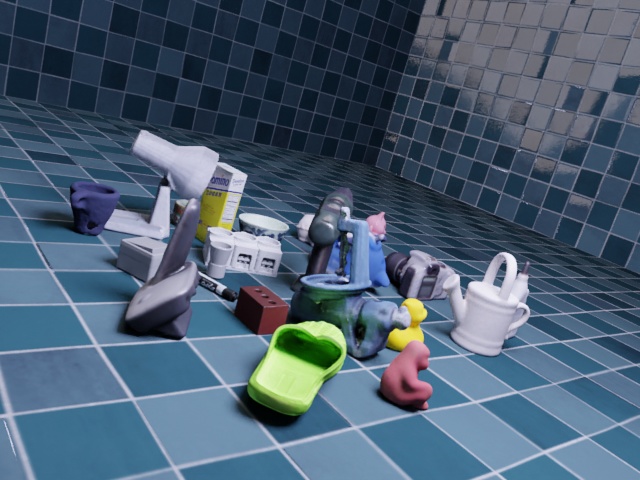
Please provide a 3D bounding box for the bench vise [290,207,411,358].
[{"bbox_3d":[0.065,0.068,0.953,0.207,0.220,0.122,19,15,12],"label":"bench vise"}]

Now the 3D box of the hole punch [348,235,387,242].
[{"bbox_3d":[0.100,0.016,1.450,0.100,0.091,0.109,25,17,33],"label":"hole punch"}]

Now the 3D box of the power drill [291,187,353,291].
[{"bbox_3d":[0.011,0.004,1.157,0.075,0.208,0.230,17,14,5],"label":"power drill"}]

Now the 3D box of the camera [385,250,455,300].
[{"bbox_3d":[0.228,0.071,1.360,0.144,0.101,0.136,4,19,-39],"label":"camera"}]

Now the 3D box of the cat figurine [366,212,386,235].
[{"bbox_3d":[0.147,-0.025,1.601,0.067,0.118,0.128,20,15,14],"label":"cat figurine"}]

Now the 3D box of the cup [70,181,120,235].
[{"bbox_3d":[-0.448,-0.056,1.110,0.091,0.095,0.118,18,14,6],"label":"cup"}]

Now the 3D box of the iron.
[{"bbox_3d":[0.059,0.015,1.304,0.119,0.141,0.257,6,17,-34],"label":"iron"}]

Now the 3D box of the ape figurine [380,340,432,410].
[{"bbox_3d":[0.131,0.189,0.826,0.076,0.092,0.078,15,14,-5],"label":"ape figurine"}]

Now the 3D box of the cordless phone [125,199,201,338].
[{"bbox_3d":[-0.217,0.035,0.837,0.094,0.185,0.147,12,15,-14],"label":"cordless phone"}]

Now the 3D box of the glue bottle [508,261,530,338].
[{"bbox_3d":[0.409,0.126,1.206,0.078,0.173,0.037,1,20,-45],"label":"glue bottle"}]

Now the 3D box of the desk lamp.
[{"bbox_3d":[-0.335,-0.115,1.217,0.204,0.213,0.117,11,15,-21],"label":"desk lamp"}]

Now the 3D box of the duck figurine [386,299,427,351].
[{"bbox_3d":[0.153,0.146,1.023,0.105,0.086,0.077,1,20,-45],"label":"duck figurine"}]

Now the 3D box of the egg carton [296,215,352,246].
[{"bbox_3d":[0.012,-0.023,1.542,0.107,0.069,0.151,27,18,36],"label":"egg carton"}]

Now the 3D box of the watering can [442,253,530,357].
[{"bbox_3d":[0.323,0.116,1.106,0.173,0.194,0.100,9,16,-27],"label":"watering can"}]
